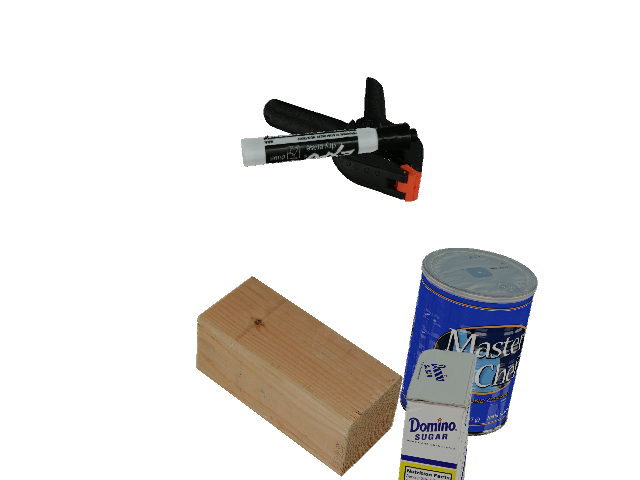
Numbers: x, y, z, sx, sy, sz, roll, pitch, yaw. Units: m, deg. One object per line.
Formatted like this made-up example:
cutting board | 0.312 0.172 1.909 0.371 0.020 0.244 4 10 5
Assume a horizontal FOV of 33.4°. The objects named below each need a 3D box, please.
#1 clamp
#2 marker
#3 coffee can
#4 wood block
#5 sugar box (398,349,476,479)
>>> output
clamp | 0.026 -0.089 0.931 0.120 0.039 0.171 -15 39 -14
marker | 0.006 -0.066 0.732 0.121 0.020 0.020 -6 1 -5
coffee can | 0.133 0.090 0.971 0.103 0.140 0.103 6 22 -3
wood block | -0.026 0.140 1.128 0.206 0.090 0.090 33 49 25
sugar box | 0.075 0.172 0.734 0.048 0.176 0.093 5 16 11
